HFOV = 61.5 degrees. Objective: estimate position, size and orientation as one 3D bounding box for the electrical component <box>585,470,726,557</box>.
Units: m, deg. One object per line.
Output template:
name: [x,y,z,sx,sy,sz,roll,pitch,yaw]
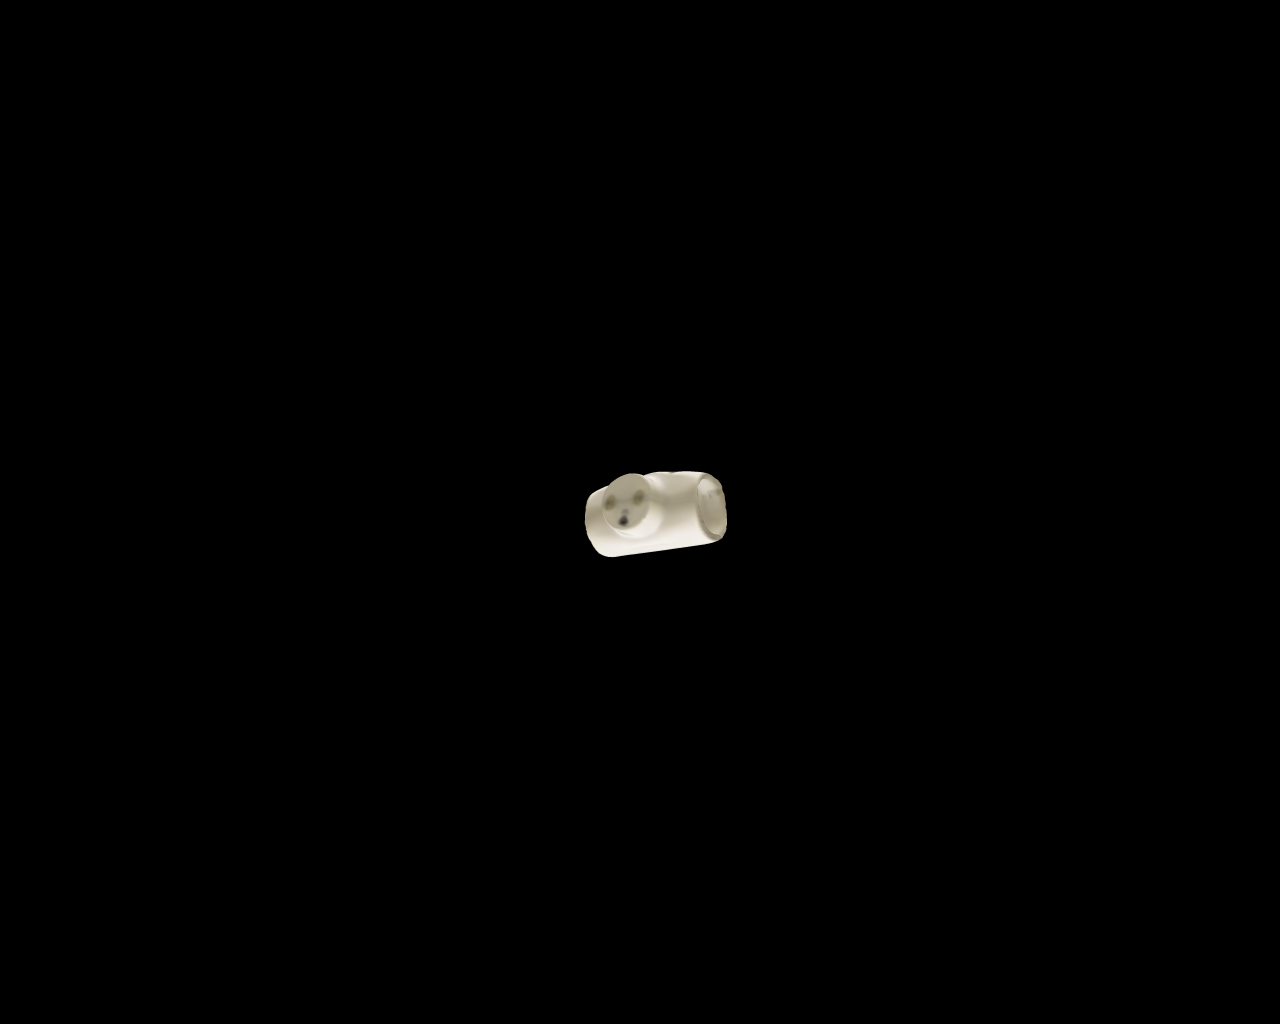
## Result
electrical component: [0.001,-0.003,0.650,0.077,0.043,0.079,-9,-19,29]
